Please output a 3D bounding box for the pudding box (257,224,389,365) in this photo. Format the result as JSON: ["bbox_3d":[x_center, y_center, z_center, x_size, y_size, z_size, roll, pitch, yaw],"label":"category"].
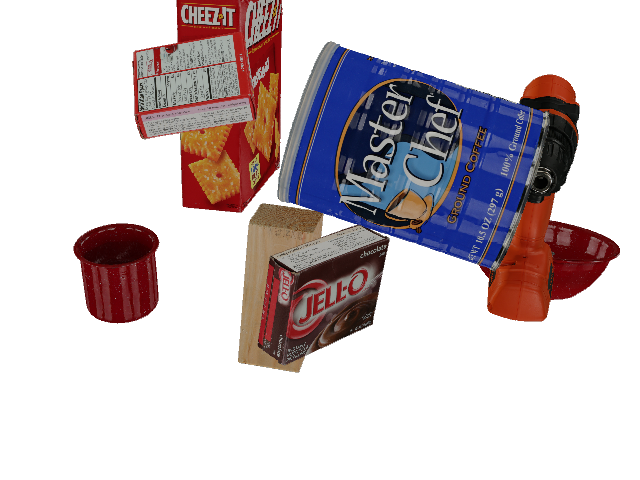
[{"bbox_3d":[0.003,0.043,0.891,0.039,0.090,0.113,32,36,33],"label":"pudding box"}]

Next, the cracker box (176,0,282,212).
[{"bbox_3d":[-0.086,-0.155,1.080,0.072,0.214,0.164,6,22,10],"label":"cracker box"}]

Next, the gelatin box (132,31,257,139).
[{"bbox_3d":[-0.096,-0.117,0.805,0.089,0.073,0.030,-10,-39,0],"label":"gelatin box"}]

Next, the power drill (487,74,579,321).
[{"bbox_3d":[0.180,-0.028,0.899,0.057,0.188,0.184,11,31,11],"label":"power drill"}]

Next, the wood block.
[{"bbox_3d":[-0.055,0.064,1.469,0.090,0.206,0.090,9,21,6],"label":"wood block"}]

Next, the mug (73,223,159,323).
[{"bbox_3d":[-0.233,0.034,1.199,0.117,0.081,0.093,24,39,34],"label":"mug"}]

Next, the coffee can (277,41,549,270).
[{"bbox_3d":[0.056,-0.051,0.653,0.140,0.103,0.103,18,1,4],"label":"coffee can"}]

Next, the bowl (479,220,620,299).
[{"bbox_3d":[0.227,0.021,1.118,0.162,0.055,0.162,5,17,-2],"label":"bowl"}]
